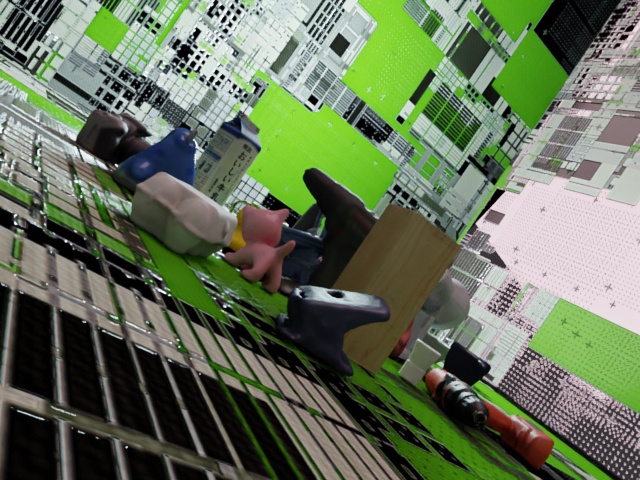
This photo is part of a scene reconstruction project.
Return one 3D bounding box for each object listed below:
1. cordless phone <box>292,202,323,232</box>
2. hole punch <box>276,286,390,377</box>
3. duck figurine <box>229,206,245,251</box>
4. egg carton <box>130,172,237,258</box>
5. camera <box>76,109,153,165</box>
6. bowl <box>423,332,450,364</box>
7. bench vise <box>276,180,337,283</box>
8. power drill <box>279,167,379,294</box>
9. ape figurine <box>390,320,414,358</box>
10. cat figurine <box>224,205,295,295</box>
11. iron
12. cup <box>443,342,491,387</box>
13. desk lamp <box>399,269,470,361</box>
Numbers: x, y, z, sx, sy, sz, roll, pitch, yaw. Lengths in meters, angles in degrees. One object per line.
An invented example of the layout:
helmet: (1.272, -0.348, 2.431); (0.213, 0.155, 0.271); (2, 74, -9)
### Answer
cordless phone: (-0.071, -0.029, 1.401); (0.093, 0.185, 0.148); (34, 0, 39)
hole punch: (0.012, 0.081, 0.625); (0.101, 0.091, 0.108); (34, 0, -8)
duck figurine: (-0.153, -0.026, 1.094); (0.104, 0.086, 0.078); (34, 0, 23)
egg carton: (-0.165, -0.027, 0.708); (0.107, 0.069, 0.150); (34, 0, 6)
camera: (-0.372, -0.186, 1.123); (0.136, 0.101, 0.143); (34, 0, 10)
bowl: (0.225, 0.241, 1.340); (0.167, 0.075, 0.167); (34, 0, 1)
bench vise: (0.012, 0.005, 1.099); (0.207, 0.219, 0.122); (34, 0, 12)
power drill: (0.017, 0.015, 0.978); (0.229, 0.208, 0.076); (34, 0, 9)
ape figurine: (0.144, 0.173, 1.089); (0.076, 0.092, 0.077); (35, 0, -26)
cat figurine: (-0.082, 0.001, 0.860); (0.067, 0.118, 0.127); (35, 0, -42)
iron: (-0.267, -0.139, 0.984); (0.119, 0.141, 0.257); (35, 0, -26)
cup: (0.289, 0.271, 1.155); (0.092, 0.095, 0.117); (34, 0, -10)
desk lamp: (0.222, 0.154, 1.231); (0.117, 0.213, 0.204); (34, 0, 34)
